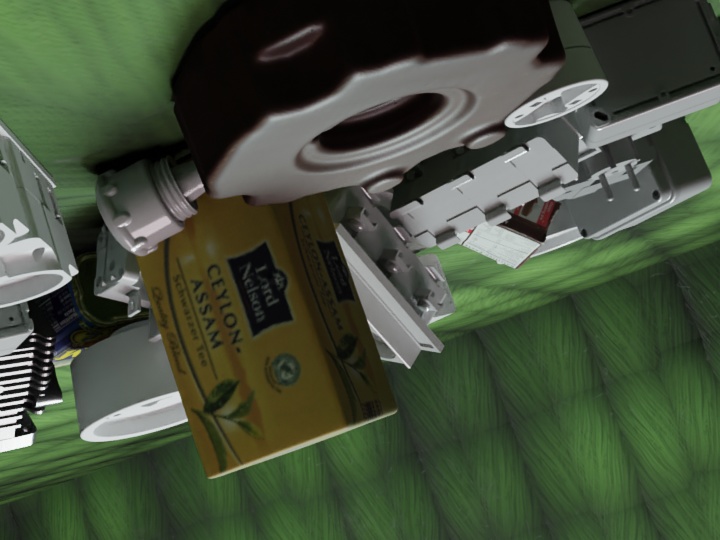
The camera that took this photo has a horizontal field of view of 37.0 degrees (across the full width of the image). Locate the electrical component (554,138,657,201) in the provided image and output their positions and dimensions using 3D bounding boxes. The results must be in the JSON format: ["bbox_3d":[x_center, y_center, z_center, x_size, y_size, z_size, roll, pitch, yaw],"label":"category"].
[{"bbox_3d":[0.169,-0.087,0.821,0.089,0.050,0.055,-18,171,-7],"label":"electrical component"}]

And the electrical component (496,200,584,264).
[{"bbox_3d":[0.167,-0.053,0.991,0.108,0.060,0.108,-19,171,-3],"label":"electrical component"}]

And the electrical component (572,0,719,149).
[{"bbox_3d":[0.162,-0.115,0.600,0.096,0.061,0.061,-20,171,5],"label":"electrical component"}]

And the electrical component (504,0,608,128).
[{"bbox_3d":[0.093,-0.106,0.552,0.055,0.047,0.055,-19,171,-3],"label":"electrical component"}]

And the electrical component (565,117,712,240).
[{"bbox_3d":[0.224,-0.079,0.895,0.057,0.078,0.113,-17,171,-30],"label":"electrical component"}]

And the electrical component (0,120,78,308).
[{"bbox_3d":[-0.191,-0.018,0.445,0.105,0.060,0.186,-18,171,-6],"label":"electrical component"}]

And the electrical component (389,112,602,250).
[{"bbox_3d":[0.077,-0.066,0.674,0.121,0.063,0.079,-26,129,36],"label":"electrical component"}]

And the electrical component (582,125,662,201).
[{"bbox_3d":[0.169,-0.086,0.744,0.083,0.075,0.047,-21,171,14],"label":"electrical component"}]

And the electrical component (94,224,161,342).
[{"bbox_3d":[-0.127,-0.002,0.657,0.064,0.081,0.042,18,148,-38],"label":"electrical component"}]

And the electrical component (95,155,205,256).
[{"bbox_3d":[-0.103,-0.039,0.562,0.062,0.048,0.048,-27,171,4],"label":"electrical component"}]

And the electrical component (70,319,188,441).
[{"bbox_3d":[-0.139,0.067,0.714,0.108,0.060,0.108,-18,165,-5],"label":"electrical component"}]

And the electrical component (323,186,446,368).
[{"bbox_3d":[0.000,0.000,0.689,0.079,0.121,0.063,6,-125,47],"label":"electrical component"}]

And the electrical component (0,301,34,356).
[{"bbox_3d":[-0.239,0.023,0.590,0.096,0.061,0.061,-13,169,-35],"label":"electrical component"}]

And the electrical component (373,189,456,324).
[{"bbox_3d":[-0.022,0.004,0.791,0.186,0.105,0.060,-11,168,-42],"label":"electrical component"}]
